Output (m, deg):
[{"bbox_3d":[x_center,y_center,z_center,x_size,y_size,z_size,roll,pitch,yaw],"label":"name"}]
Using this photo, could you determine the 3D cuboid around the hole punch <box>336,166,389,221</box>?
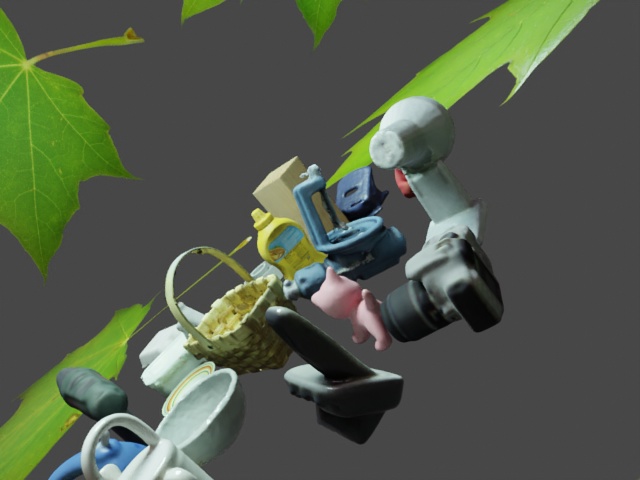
[{"bbox_3d":[0.084,-0.096,1.259,0.108,0.091,0.101,-26,22,41],"label":"hole punch"}]

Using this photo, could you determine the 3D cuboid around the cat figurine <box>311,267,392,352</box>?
[{"bbox_3d":[0.047,0.089,0.802,0.067,0.118,0.127,-47,17,-22],"label":"cat figurine"}]

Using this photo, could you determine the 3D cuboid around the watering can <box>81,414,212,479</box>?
[{"bbox_3d":[-0.211,0.295,0.693,0.172,0.194,0.101,-34,17,19],"label":"watering can"}]

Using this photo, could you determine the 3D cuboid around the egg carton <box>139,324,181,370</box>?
[{"bbox_3d":[-0.354,0.257,1.347,0.150,0.069,0.107,-26,22,41],"label":"egg carton"}]

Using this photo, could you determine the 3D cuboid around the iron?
[{"bbox_3d":[-0.353,0.388,0.861,0.258,0.141,0.118,-37,17,12],"label":"iron"}]

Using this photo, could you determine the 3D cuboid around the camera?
[{"bbox_3d":[0.140,0.056,0.710,0.136,0.101,0.143,-33,18,23],"label":"camera"}]

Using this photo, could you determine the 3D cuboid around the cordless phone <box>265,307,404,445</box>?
[{"bbox_3d":[-0.005,0.137,0.668,0.094,0.185,0.147,-48,18,-26],"label":"cordless phone"}]

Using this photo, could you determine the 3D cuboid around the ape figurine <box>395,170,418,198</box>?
[{"bbox_3d":[0.178,-0.133,1.145,0.078,0.092,0.076,-43,16,-9],"label":"ape figurine"}]

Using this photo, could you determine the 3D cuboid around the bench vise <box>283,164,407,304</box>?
[{"bbox_3d":[0.014,0.003,0.920,0.208,0.220,0.121,-47,18,-23],"label":"bench vise"}]

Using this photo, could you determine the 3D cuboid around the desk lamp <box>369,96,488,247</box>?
[{"bbox_3d":[0.163,-0.103,0.879,0.117,0.214,0.203,-30,19,31],"label":"desk lamp"}]

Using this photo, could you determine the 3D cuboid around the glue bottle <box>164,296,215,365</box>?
[{"bbox_3d":[-0.249,0.172,1.145,0.078,0.173,0.037,-37,17,10],"label":"glue bottle"}]

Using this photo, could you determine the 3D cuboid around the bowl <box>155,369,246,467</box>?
[{"bbox_3d":[-0.168,0.279,0.858,0.167,0.075,0.167,-36,16,13],"label":"bowl"}]

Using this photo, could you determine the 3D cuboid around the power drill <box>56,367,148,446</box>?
[{"bbox_3d":[-0.351,0.299,0.973,0.076,0.209,0.229,-50,19,-30],"label":"power drill"}]
